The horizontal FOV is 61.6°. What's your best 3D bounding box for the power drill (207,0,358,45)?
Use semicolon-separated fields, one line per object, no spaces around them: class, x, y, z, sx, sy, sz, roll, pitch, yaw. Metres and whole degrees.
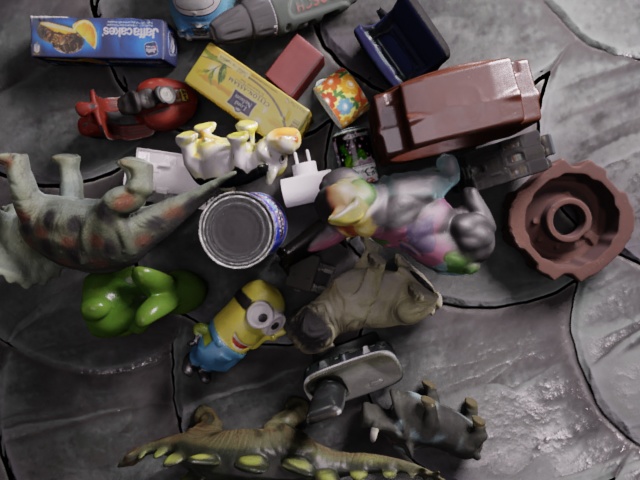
power drill;-0.063;-0.387;0.733;0.232;0.086;0.207;-16;98;-16

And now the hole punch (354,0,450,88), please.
hole punch;0.105;-0.261;0.750;0.092;0.116;0.142;-39;93;-2

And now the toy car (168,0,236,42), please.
toy car;-0.177;-0.374;0.765;0.109;0.103;0.161;3;92;4

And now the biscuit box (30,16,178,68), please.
biscuit box;-0.318;-0.292;0.798;0.203;0.063;0.059;2;95;4

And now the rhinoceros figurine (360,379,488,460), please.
rhinoceros figurine;0.156;0.276;0.813;0.190;0.073;0.112;15;106;0

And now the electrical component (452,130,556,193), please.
electrical component;0.254;-0.110;0.754;0.134;0.115;0.058;-18;96;-1

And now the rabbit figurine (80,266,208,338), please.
rabbit figurine;-0.253;0.075;0.790;0.170;0.159;0.121;-9;84;-12

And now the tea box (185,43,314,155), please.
tea box;-0.097;-0.199;0.776;0.170;0.098;0.068;34;95;2

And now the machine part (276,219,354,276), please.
machine part;-0.002;-0.002;0.782;0.139;0.039;0.084;-35;134;-7

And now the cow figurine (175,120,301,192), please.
cow figurine;-0.102;-0.106;0.720;0.168;0.068;0.098;5;121;20

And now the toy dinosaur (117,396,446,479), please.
toy dinosaur;-0.067;0.312;0.761;0.472;0.198;0.105;-5;97;5

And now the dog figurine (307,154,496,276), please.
dog figurine;0.095;-0.017;0.682;0.219;0.108;0.191;-19;73;-30

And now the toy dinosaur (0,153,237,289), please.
toy dinosaur;-0.310;-0.020;0.730;0.405;0.131;0.192;7;103;18

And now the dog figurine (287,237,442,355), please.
dog figurine;0.065;0.111;0.793;0.172;0.121;0.190;36;106;-4

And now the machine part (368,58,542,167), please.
machine part;0.168;-0.164;0.712;0.202;0.201;0.087;-11;91;4

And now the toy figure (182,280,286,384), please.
toy figure;-0.131;0.135;0.809;0.180;0.082;0.089;-40;61;12

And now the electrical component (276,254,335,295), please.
electrical component;-0.027;0.049;0.826;0.094;0.021;0.063;19;95;-3

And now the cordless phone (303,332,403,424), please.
cordless phone;0.045;0.200;0.753;0.147;0.184;0.088;-19;89;5

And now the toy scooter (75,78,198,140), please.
toy scooter;-0.272;-0.187;0.767;0.184;0.135;0.075;-15;92;3

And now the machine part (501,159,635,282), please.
machine part;0.358;-0.029;0.785;0.179;0.056;0.179;0;94;2
